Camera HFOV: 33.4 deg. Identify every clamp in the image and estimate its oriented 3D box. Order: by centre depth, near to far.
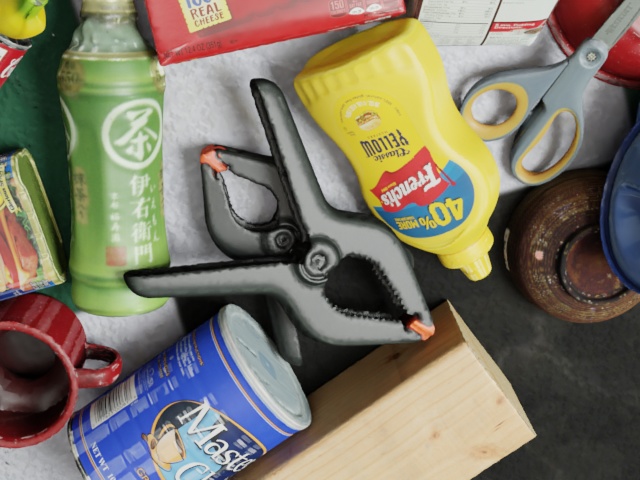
[{"bbox_3d":[-0.005,0.001,0.722,0.209,0.036,0.164,26,93,-17],"label":"clamp"},{"bbox_3d":[-0.016,-0.006,0.758,0.120,0.039,0.171,-34,108,-4],"label":"clamp"}]

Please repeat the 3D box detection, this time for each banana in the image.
[{"bbox_3d":[-0.215,-0.185,0.662,0.198,0.037,0.070,51,135,23],"label":"banana"}]

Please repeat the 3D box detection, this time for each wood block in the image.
[{"bbox_3d":[0.038,0.148,0.777,0.206,0.091,0.090,-36,105,8],"label":"wood block"}]

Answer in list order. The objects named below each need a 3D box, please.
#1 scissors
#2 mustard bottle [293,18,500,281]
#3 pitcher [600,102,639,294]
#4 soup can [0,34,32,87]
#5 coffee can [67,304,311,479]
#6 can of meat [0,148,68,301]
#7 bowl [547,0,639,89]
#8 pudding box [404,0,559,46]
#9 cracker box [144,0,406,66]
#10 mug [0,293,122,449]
[{"bbox_3d":[0.158,-0.123,0.703,0.096,0.016,0.202,20,128,4],"label":"scissors"},{"bbox_3d":[0.067,-0.050,0.724,0.096,0.058,0.191,-15,118,35],"label":"mustard bottle"},{"bbox_3d":[0.316,-0.015,0.707,0.242,0.145,0.149,13,94,-24],"label":"pitcher"},{"bbox_3d":[-0.247,-0.109,0.701,0.068,0.068,0.102,37,102,-12],"label":"soup can"},{"bbox_3d":[-0.092,0.126,0.759,0.140,0.103,0.103,-35,105,8],"label":"coffee can"},{"bbox_3d":[-0.230,-0.006,0.739,0.084,0.057,0.102,-16,107,0],"label":"can of meat"},{"bbox_3d":[0.231,-0.176,0.707,0.162,0.055,0.162,-1,107,-2],"label":"bowl"},{"bbox_3d":[0.103,-0.160,0.676,0.090,0.113,0.039,0,76,-2],"label":"pudding box"},{"bbox_3d":[-0.045,-0.231,0.671,0.164,0.072,0.214,-11,106,1],"label":"cracker box"},{"bbox_3d":[-0.199,0.087,0.754,0.117,0.081,0.093,-1,107,-2],"label":"mug"}]
